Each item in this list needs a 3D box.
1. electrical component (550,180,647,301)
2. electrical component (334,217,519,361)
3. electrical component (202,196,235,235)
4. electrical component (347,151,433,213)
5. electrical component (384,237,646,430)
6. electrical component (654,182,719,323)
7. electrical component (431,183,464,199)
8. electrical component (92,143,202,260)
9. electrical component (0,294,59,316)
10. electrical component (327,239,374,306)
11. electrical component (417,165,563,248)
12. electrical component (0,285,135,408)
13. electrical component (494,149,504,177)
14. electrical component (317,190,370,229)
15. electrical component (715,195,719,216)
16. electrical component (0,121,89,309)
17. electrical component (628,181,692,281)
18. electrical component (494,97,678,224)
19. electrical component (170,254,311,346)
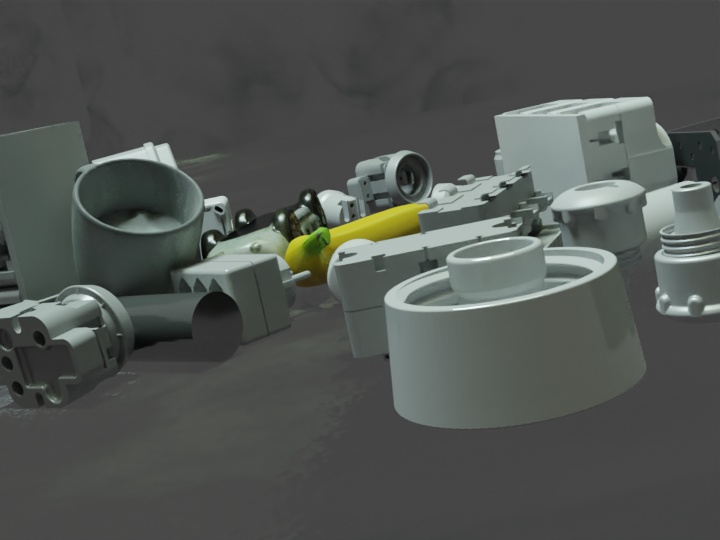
[{"bbox_3d":[0.127,-0.013,0.556,0.048,0.062,0.048,-12,11,2],"label":"electrical component"},{"bbox_3d":[0.038,0.012,0.537,0.089,0.055,0.050,-11,10,4],"label":"electrical component"},{"bbox_3d":[-0.154,-0.023,0.923,0.096,0.061,0.061,-12,10,-2],"label":"electrical component"},{"bbox_3d":[0.035,-0.088,1.074,0.078,0.058,0.057,-20,10,-38],"label":"electrical component"},{"bbox_3d":[0.062,0.020,0.456,0.108,0.060,0.108,-11,10,2],"label":"electrical component"},{"bbox_3d":[0.157,-0.009,0.496,0.048,0.062,0.048,-12,10,2],"label":"electrical component"},{"bbox_3d":[0.085,-0.050,0.867,0.046,0.040,0.040,-1,14,24],"label":"electrical component"},{"bbox_3d":[-0.159,-0.034,0.818,0.057,0.078,0.113,-17,-29,-13],"label":"electrical component"},{"bbox_3d":[-0.210,0.046,0.673,0.064,0.042,0.081,1,17,46],"label":"electrical component"},{"bbox_3d":[0.000,0.000,0.687,0.040,0.040,0.078,-12,10,2],"label":"electrical component"},{"bbox_3d":[0.077,-0.022,0.656,0.079,0.063,0.121,-7,11,24],"label":"electrical component"},{"bbox_3d":[-0.166,0.042,0.607,0.078,0.058,0.057,-5,15,34],"label":"electrical component"},{"bbox_3d":[0.137,-0.075,0.893,0.045,0.055,0.045,-12,11,2],"label":"electrical component"},{"bbox_3d":[-0.017,-0.052,0.990,0.040,0.040,0.046,-18,18,-31],"label":"electrical component"},{"bbox_3d":[0.227,-0.031,0.587,0.055,0.045,0.045,-17,12,-24],"label":"electrical component"},{"bbox_3d":[-0.234,-0.022,0.763,0.062,0.150,0.089,-5,13,30],"label":"electrical component"},{"bbox_3d":[0.168,-0.023,0.610,0.081,0.043,0.043,-17,12,-26],"label":"electrical component"},{"bbox_3d":[0.157,-0.072,0.759,0.062,0.089,0.150,-14,11,-11],"label":"electrical component"},{"bbox_3d":[-0.066,0.012,0.675,0.077,0.047,0.066,-20,13,-39],"label":"electrical component"}]
